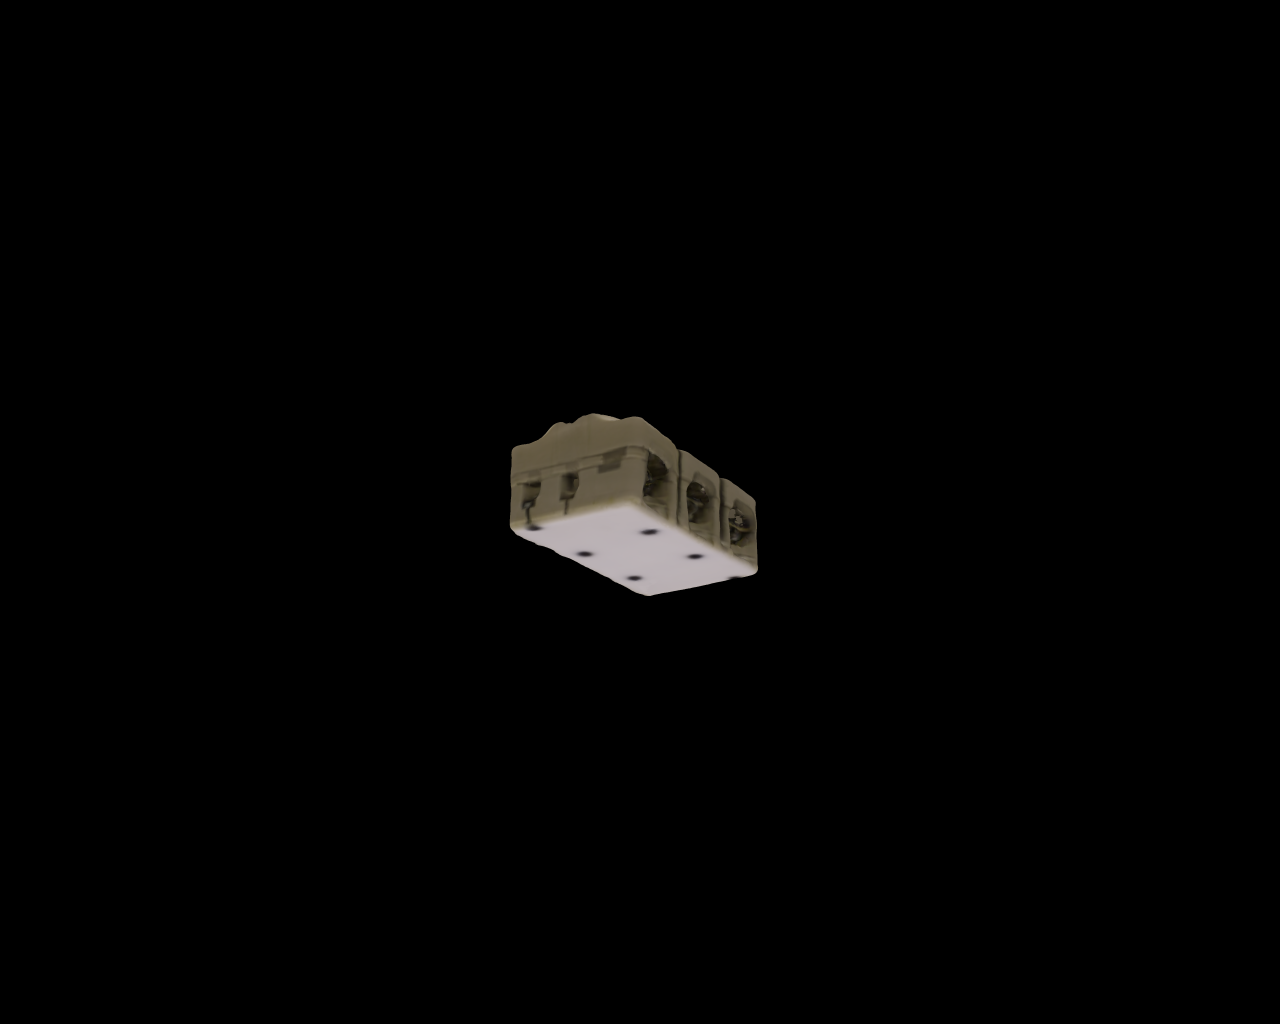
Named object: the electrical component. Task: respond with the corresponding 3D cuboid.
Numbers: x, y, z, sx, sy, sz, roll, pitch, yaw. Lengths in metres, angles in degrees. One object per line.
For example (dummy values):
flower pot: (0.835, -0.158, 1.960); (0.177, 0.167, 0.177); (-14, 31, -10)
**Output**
electrical component: (0.001, -0.003, 0.650); (0.089, 0.062, 0.150); (-13, -26, 29)
